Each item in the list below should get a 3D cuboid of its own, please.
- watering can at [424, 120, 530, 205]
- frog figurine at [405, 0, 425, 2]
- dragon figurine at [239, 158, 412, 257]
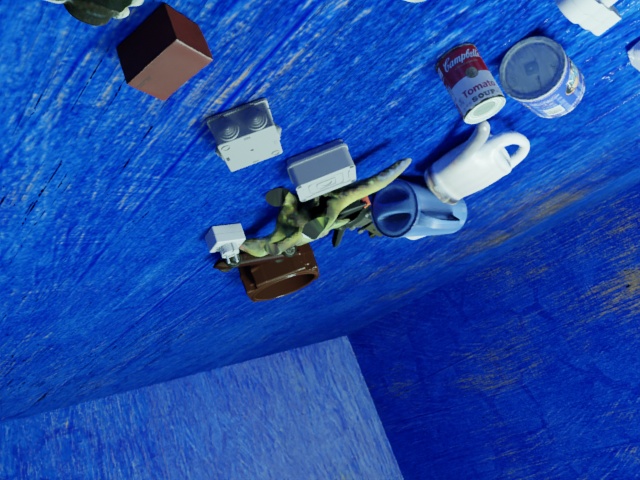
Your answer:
[{"bbox_3d":[0.317,-0.168,1.089,0.221,0.105,0.347,-32,161,30],"label":"watering can"},{"bbox_3d":[0.069,-0.282,0.451,0.159,0.125,0.134,-11,127,-5],"label":"frog figurine"},{"bbox_3d":[0.003,-0.054,1.080,0.409,0.123,0.241,-21,172,6],"label":"dragon figurine"}]
